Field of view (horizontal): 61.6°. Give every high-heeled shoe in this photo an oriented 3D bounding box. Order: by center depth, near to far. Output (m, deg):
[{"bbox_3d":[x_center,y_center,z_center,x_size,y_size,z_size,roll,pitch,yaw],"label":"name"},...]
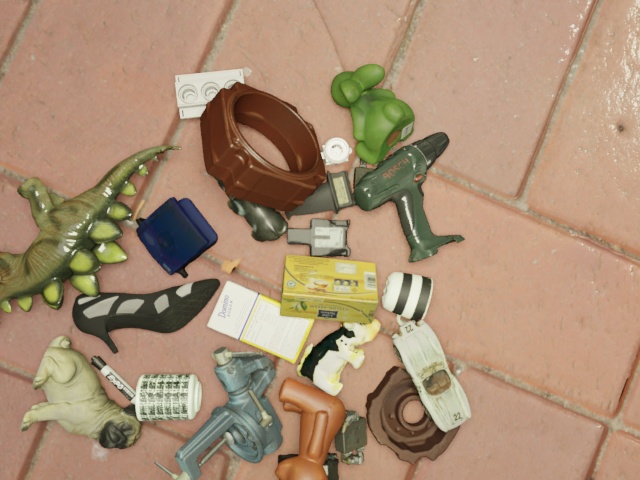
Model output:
[{"bbox_3d":[-0.318,0.105,0.981,0.249,0.086,0.145,-31,59,-22],"label":"high-heeled shoe"}]

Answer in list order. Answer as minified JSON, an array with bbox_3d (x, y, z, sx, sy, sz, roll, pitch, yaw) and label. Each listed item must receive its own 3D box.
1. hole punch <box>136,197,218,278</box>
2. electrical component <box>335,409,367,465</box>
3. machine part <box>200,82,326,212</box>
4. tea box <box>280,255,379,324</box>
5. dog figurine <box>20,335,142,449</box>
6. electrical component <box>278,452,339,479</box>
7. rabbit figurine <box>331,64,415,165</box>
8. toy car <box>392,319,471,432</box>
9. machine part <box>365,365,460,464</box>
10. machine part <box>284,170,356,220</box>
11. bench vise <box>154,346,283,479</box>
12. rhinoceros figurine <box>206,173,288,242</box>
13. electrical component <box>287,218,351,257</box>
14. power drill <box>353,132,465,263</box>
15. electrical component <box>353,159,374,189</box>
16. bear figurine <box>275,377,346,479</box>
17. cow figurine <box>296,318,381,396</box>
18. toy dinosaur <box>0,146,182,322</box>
[{"bbox_3d":[-0.261,-0.008,0.967,0.116,0.092,0.142,-39,94,-1],"label":"hole punch"},{"bbox_3d":[0.058,0.360,0.978,0.078,0.045,0.102,6,82,-38],"label":"electrical component"},{"bbox_3d":[-0.094,-0.160,0.917,0.201,0.087,0.201,15,51,-38],"label":"machine part"},{"bbox_3d":[0.015,0.089,0.971,0.170,0.068,0.098,6,45,-3],"label":"tea box"},{"bbox_3d":[-0.401,0.271,0.950,0.190,0.121,0.172,14,90,-17],"label":"dog figurine"},{"bbox_3d":[-0.021,0.461,0.979,0.115,0.058,0.134,0,88,-2],"label":"electrical component"},{"bbox_3d":[0.077,-0.244,0.978,0.121,0.159,0.170,-43,73,-4],"label":"rabbit figurine"},{"bbox_3d":[0.197,0.238,0.953,0.073,0.056,0.201,-26,89,-8],"label":"toy car"},{"bbox_3d":[0.174,0.318,0.999,0.179,0.056,0.179,0,85,-5],"label":"machine part"},{"bbox_3d":[-0.005,-0.081,1.012,0.139,0.039,0.084,-18,93,-6],"label":"machine part"},{"bbox_3d":[-0.160,0.308,0.913,0.240,0.129,0.223,-39,123,-41],"label":"bench vise"},{"bbox_3d":[-0.135,-0.076,0.967,0.073,0.112,0.190,-37,99,-3],"label":"rhinoceros figurine"},{"bbox_3d":[-0.002,-0.003,1.004,0.119,0.048,0.074,-2,88,-4],"label":"electrical component"},{"bbox_3d":[0.190,-0.076,0.999,0.232,0.086,0.207,-26,97,-22],"label":"power drill"},{"bbox_3d":[0.096,-0.115,1.029,0.063,0.021,0.094,4,87,-4],"label":"electrical component"},{"bbox_3d":[-0.032,0.355,0.915,0.132,0.120,0.196,17,66,13],"label":"bear figurine"},{"bbox_3d":[0.035,0.199,0.992,0.098,0.068,0.167,36,84,4],"label":"cow figurine"},{"bbox_3d":[-0.432,-0.011,0.930,0.199,0.105,0.471,38,93,7],"label":"toy dinosaur"}]
